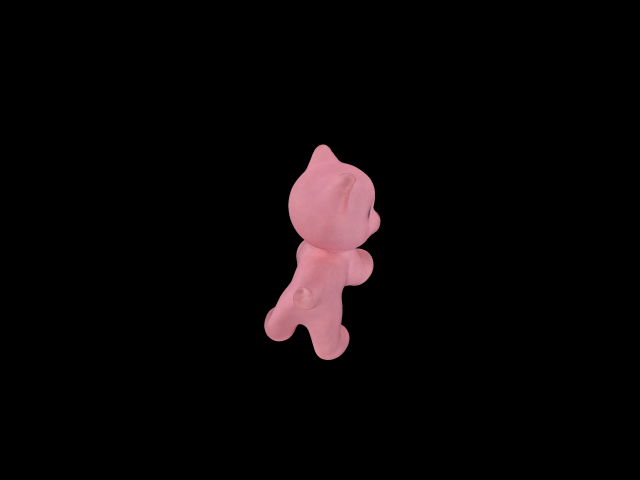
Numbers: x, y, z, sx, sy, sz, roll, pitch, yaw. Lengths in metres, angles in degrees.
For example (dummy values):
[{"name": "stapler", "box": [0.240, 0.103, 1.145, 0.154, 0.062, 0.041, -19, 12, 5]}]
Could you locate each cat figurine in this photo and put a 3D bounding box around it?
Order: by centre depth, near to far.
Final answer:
[{"name": "cat figurine", "box": [0.004, 0.001, 0.400, 0.067, 0.118, 0.128, 14, 58, 9]}]
